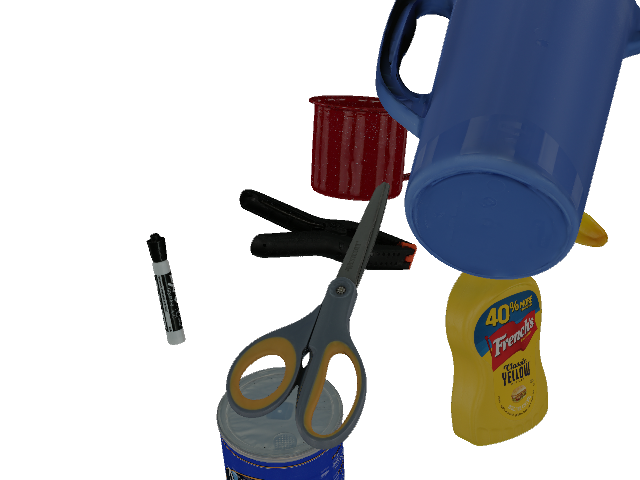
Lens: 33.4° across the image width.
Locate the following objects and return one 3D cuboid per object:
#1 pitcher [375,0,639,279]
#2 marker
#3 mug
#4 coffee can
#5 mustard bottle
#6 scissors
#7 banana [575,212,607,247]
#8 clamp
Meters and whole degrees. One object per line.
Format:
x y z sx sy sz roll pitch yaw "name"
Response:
0.124 -0.096 0.726 0.149 0.242 0.145 -23 -57 40 "pitcher"
-0.162 0.051 1.117 0.020 0.121 0.020 -9 17 2 "marker"
0.046 -0.081 0.940 0.117 0.081 0.093 1 14 -11 "mug"
-0.030 0.193 0.901 0.103 0.140 0.103 -2 36 1 "coffee can"
0.156 0.080 0.951 0.096 0.191 0.058 -17 20 -29 "mustard bottle"
-0.006 0.041 0.689 0.096 0.201 0.016 -1 -37 8 "scissors"
0.202 -0.029 1.103 0.198 0.037 0.069 11 38 22 "banana"
0.008 0.001 1.201 0.210 0.036 0.164 15 20 -7 "clamp"
